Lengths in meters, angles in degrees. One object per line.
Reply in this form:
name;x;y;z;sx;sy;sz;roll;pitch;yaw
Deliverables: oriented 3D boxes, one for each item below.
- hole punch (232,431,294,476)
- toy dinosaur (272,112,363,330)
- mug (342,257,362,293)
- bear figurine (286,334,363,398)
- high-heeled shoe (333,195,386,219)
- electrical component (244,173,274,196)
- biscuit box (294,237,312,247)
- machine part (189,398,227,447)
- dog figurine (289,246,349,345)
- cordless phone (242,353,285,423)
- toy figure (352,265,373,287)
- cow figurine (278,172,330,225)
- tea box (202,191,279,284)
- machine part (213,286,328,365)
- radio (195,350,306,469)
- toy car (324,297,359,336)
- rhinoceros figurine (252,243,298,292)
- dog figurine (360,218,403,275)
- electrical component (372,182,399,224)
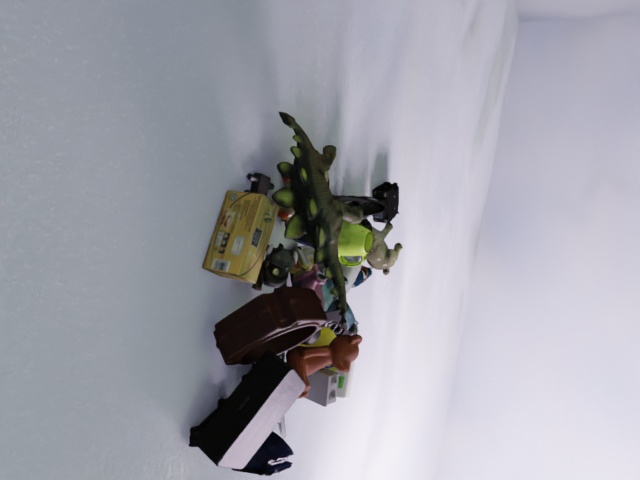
hole punch;-0.130;0.488;1.248;0.142;0.116;0.092;27;65;-60
toy dinosaur;-0.004;-0.053;1.133;0.198;0.105;0.471;-21;89;-56
mug;0.061;0.101;1.520;0.109;0.081;0.107;16;92;-67
bear figurine;0.016;0.307;1.331;0.120;0.196;0.132;106;-24;-60
high-heeled shoe;0.068;-0.079;1.411;0.248;0.145;0.086;-19;113;-60
electrical component;-0.131;-0.111;1.168;0.094;0.021;0.063;17;83;-62
biscuit box;-0.003;-0.004;1.392;0.202;0.059;0.062;29;72;-60
machine part;-0.220;0.382;1.129;0.139;0.039;0.084;-27;129;-58
dog figurine;-0.042;0.147;1.325;0.108;0.192;0.219;9;120;-44
cordless phone;-0.115;0.332;1.277;0.184;0.089;0.146;-54;145;-72
toy figure;0.118;0.106;1.646;0.058;0.064;0.154;56;25;8
cow figurine;-0.043;-0.105;1.274;0.195;0.086;0.127;-45;129;-48
tea box;-0.157;-0.007;1.072;0.068;0.098;0.169;39;66;-57
machine part;-0.100;0.181;1.116;0.201;0.201;0.087;18;42;-61
radio;-0.133;0.347;1.092;0.229;0.073;0.131;-50;150;-12
toy car;0.044;0.213;1.514;0.103;0.109;0.161;-76;150;-64
rhinoceros figurine;-0.093;0.063;1.144;0.190;0.073;0.112;138;-29;-74
dog figurine;0.150;0.024;1.608;0.190;0.121;0.172;-2;65;-57
electrical component;0.213;-0.119;1.759;0.134;0.058;0.114;-39;128;-52
